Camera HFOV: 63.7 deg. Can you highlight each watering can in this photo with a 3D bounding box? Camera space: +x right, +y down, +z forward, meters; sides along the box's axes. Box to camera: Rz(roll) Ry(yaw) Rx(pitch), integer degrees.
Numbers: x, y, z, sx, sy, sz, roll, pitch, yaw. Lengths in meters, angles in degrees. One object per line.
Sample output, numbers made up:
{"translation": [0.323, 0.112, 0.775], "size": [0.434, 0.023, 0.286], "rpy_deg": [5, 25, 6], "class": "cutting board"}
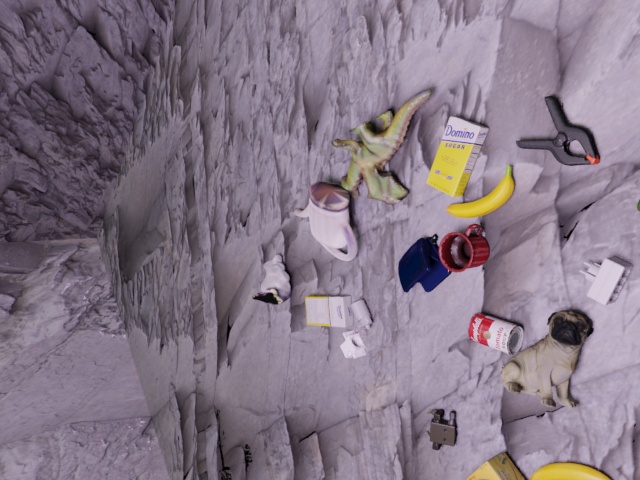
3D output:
{"translation": [0.005, -0.078, 1.556], "size": [0.353, 0.105, 0.219], "rpy_deg": [42, 144, 44], "class": "watering can"}

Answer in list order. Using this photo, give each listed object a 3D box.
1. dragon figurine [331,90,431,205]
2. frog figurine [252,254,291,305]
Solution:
{"translation": [0.176, -0.218, 1.397], "size": [0.406, 0.123, 0.242], "rpy_deg": [-19, 95, 50], "class": "dragon figurine"}
{"translation": [-0.152, 0.138, 1.787], "size": [0.135, 0.122, 0.163], "rpy_deg": [-46, 22, 50], "class": "frog figurine"}
